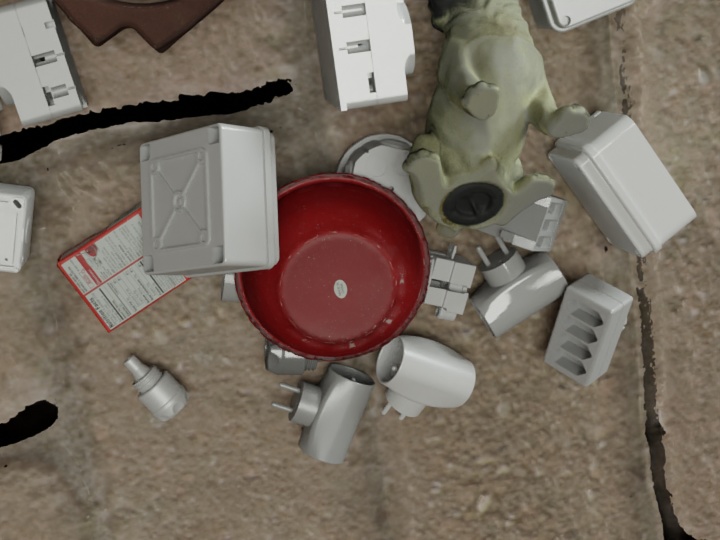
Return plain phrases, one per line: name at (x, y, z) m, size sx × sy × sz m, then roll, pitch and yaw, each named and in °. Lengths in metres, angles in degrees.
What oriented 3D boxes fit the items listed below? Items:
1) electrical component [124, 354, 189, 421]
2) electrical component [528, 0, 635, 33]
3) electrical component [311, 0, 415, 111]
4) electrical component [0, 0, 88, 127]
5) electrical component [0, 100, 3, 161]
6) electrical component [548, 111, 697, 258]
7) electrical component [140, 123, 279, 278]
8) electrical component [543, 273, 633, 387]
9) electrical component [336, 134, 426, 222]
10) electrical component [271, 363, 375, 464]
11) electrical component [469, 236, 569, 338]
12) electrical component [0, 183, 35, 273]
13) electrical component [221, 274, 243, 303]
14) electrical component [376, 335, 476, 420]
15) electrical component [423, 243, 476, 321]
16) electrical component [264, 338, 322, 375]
electrical component at (-0.177, 0.098, 0.916) m, size 0.035 × 0.035 × 0.061 m, roll -40°, pitch 103°, yaw 2°
electrical component at (0.170, -0.257, 0.870) m, size 0.078 × 0.057 × 0.113 m, roll -23°, pitch 106°, yaw -3°
electrical component at (-0.004, -0.224, 0.827) m, size 0.060 × 0.105 × 0.186 m, roll -10°, pitch 105°, yaw -6°
electrical component at (-0.254, -0.161, 0.833) m, size 0.056 × 0.050 × 0.089 m, roll -17°, pitch 105°, yaw -5°
electrical component at (-0.312, -0.106, 0.833) m, size 0.078 × 0.058 × 0.057 m, roll -6°, pitch 109°, yaw 14°
electrical component at (0.220, -0.073, 0.912) m, size 0.057 × 0.078 × 0.113 m, roll -39°, pitch 106°, yaw -1°
electrical component at (-0.119, -0.052, 0.836) m, size 0.056 × 0.109 × 0.108 m, roll 1°, pitch 85°, yaw -45°
electrical component at (0.210, 0.046, 0.949) m, size 0.076 × 0.047 × 0.083 m, roll -26°, pitch 138°, yaw -43°
electrical component at (0.022, -0.071, 0.896) m, size 0.080 × 0.051 × 0.080 m, roll -2°, pitch 104°, yaw -8°
electrical component at (-0.037, 0.120, 0.937) m, size 0.079 × 0.043 × 0.077 m, roll 20°, pitch 100°, yaw -12°
electrical component at (0.129, 0.006, 0.934) m, size 0.077 × 0.044 × 0.079 m, roll -33°, pitch 106°, yaw 0°
electrical component at (-0.310, -0.039, 0.849) m, size 0.096 × 0.061 × 0.061 m, roll 7°, pitch 102°, yaw -10°
electrical component at (-0.074, 0.009, 0.905) m, size 0.081 × 0.043 × 0.043 m, roll 6°, pitch 102°, yaw -10°
electrical component at (0.048, 0.102, 0.943) m, size 0.077 × 0.043 × 0.079 m, roll 21°, pitch 119°, yaw -27°
electrical component at (0.063, 0.008, 0.925) m, size 0.055 × 0.048 × 0.066 m, roll 11°, pitch 102°, yaw -19°
electrical component at (-0.050, 0.069, 0.924) m, size 0.062 × 0.043 × 0.043 m, roll 2°, pitch 103°, yaw -11°
